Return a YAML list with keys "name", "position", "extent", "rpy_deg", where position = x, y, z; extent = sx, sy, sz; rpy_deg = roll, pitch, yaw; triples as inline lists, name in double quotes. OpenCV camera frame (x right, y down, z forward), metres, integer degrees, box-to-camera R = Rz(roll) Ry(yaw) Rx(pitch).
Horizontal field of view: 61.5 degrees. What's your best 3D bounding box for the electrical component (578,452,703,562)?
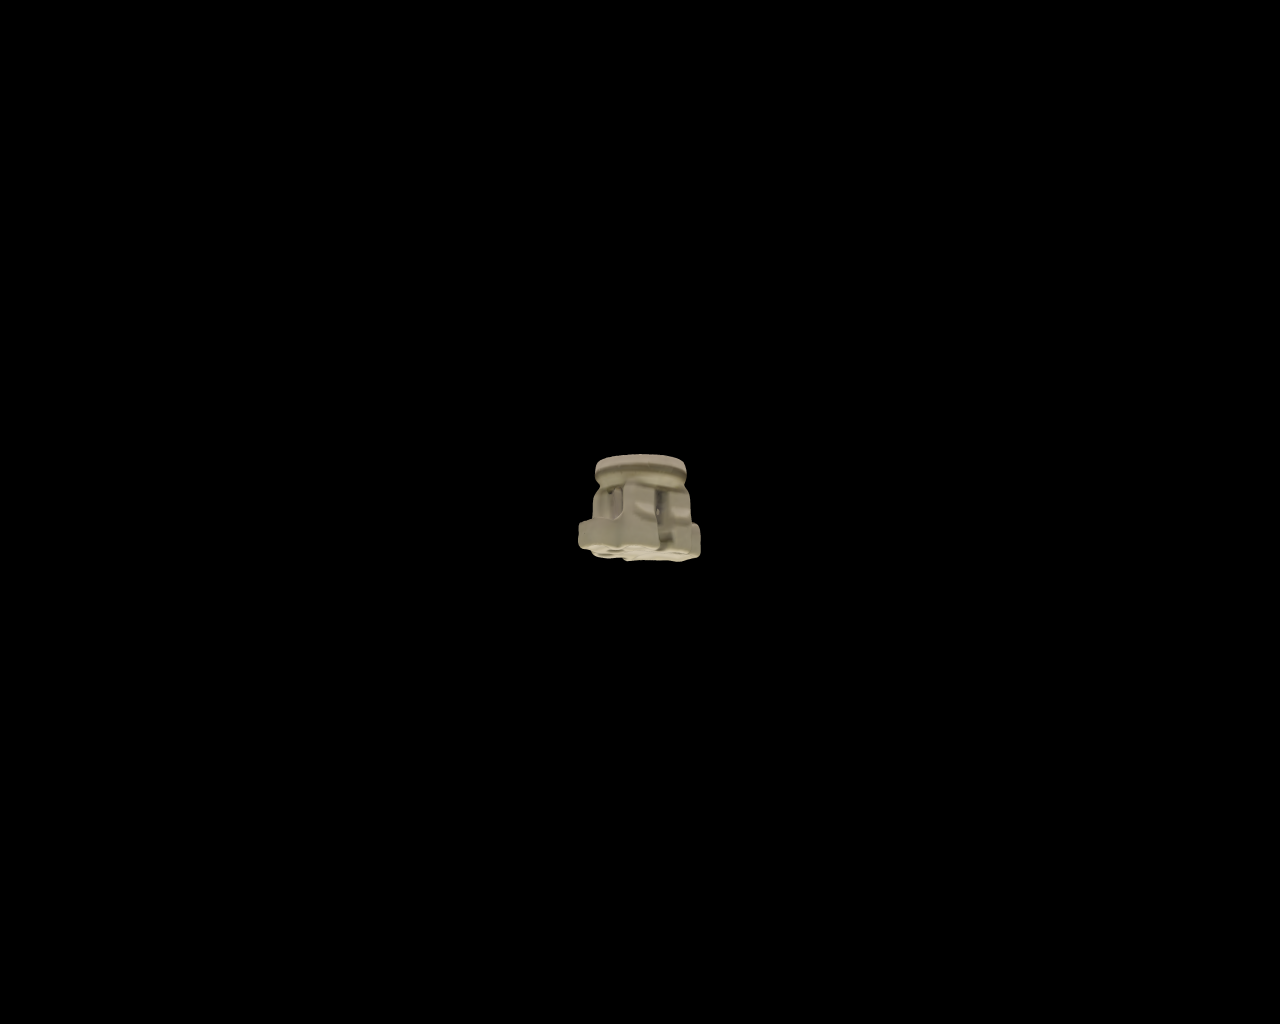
- name: "electrical component"
  position: [0.001, -0.003, 0.650]
  extent: [0.078, 0.057, 0.058]
  rpy_deg: [8, -14, -35]
